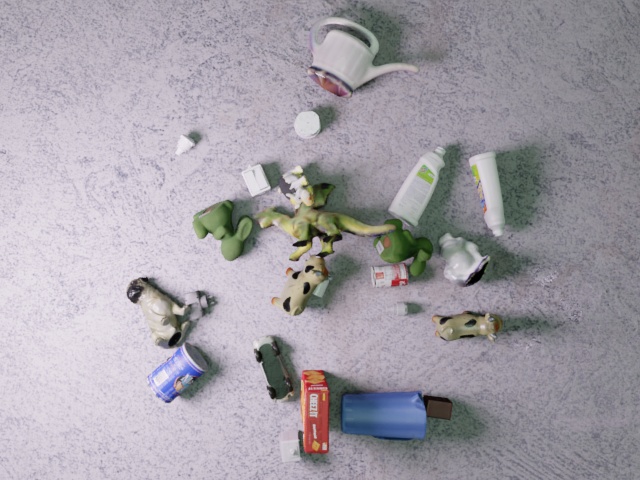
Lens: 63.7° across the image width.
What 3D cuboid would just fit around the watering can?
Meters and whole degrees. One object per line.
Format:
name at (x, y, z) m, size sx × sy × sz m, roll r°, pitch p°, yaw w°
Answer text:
watering can at (0.111, -0.525, 1.547) m, size 0.347 × 0.104 × 0.225 m, roll 29°, pitch 88°, yaw -2°

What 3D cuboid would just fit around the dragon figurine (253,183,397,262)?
dragon figurine at (0.005, -0.075, 1.483) m, size 0.409 × 0.119 × 0.248 m, roll -11°, pitch 55°, yaw 9°

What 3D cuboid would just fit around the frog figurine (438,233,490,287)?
frog figurine at (0.420, 0.060, 1.562) m, size 0.161 × 0.121 × 0.137 m, roll 39°, pitch 96°, yaw 33°
